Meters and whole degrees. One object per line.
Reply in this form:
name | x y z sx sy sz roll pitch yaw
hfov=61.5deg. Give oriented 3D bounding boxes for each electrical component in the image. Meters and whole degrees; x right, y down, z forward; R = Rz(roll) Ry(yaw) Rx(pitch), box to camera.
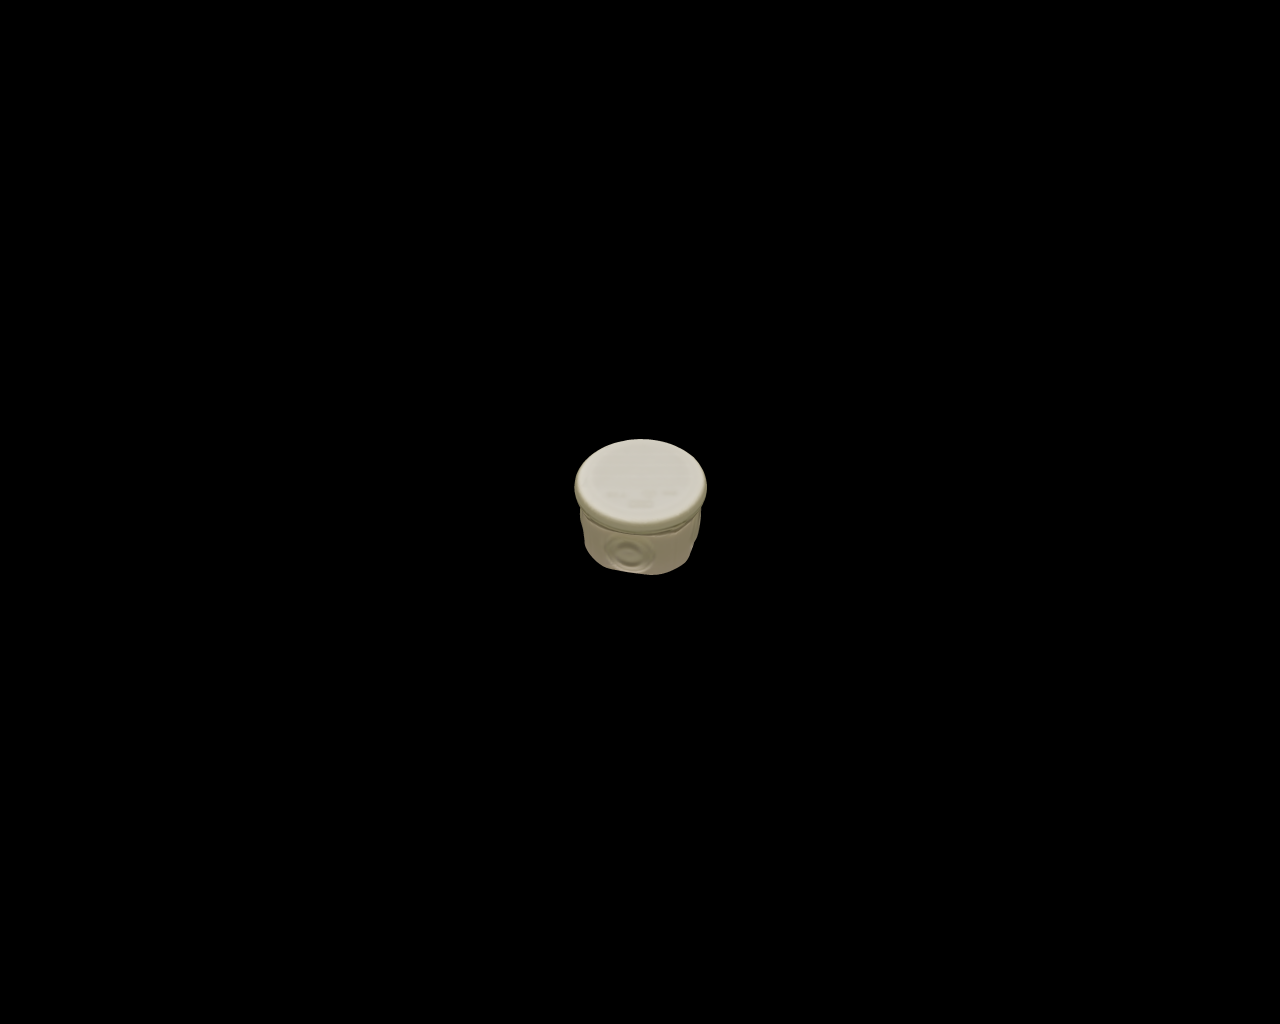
electrical component | 0.001 -0.003 0.650 0.080 0.050 0.080 0 43 0
